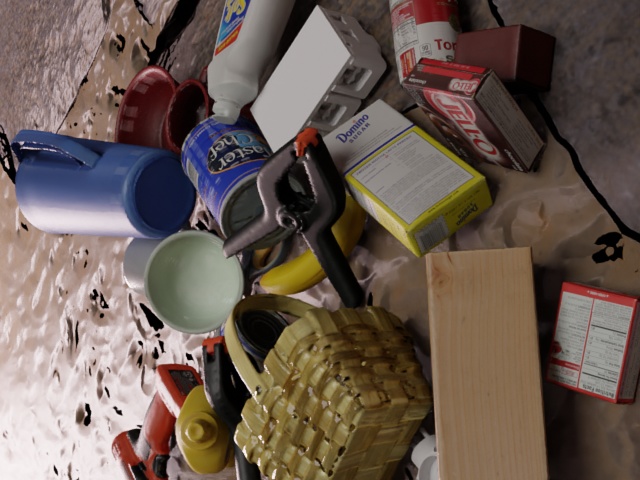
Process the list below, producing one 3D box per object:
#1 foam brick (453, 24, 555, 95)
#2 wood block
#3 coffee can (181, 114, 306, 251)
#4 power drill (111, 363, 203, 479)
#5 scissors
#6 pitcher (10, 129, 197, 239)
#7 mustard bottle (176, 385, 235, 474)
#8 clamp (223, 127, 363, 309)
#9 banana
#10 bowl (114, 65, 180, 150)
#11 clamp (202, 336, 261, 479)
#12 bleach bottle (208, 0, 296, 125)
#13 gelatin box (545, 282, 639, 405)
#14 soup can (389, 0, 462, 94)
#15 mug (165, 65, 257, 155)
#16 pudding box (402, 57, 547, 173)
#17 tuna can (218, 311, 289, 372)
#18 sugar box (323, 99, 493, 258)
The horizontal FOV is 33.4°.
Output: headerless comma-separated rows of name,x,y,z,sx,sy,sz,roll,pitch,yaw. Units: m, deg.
foam brick,0.168,-0.163,0.979,0.078,0.052,0.051,3,87,49
wood block,0.142,0.117,0.915,0.091,0.090,0.206,-4,79,7
coffee can,-0.089,-0.069,1.220,0.103,0.102,0.140,-63,38,22
power drill,-0.193,0.264,1.339,0.185,0.057,0.188,51,122,41
scissors,-0.096,0.036,1.290,0.202,0.016,0.096,-49,49,34
pitcher,-0.274,-0.070,1.336,0.243,0.148,0.145,7,103,45
mustard bottle,-0.121,0.208,1.176,0.191,0.058,0.096,73,-163,-81
clamp,-0.031,-0.027,1.087,0.165,0.036,0.210,16,134,19
banana,-0.003,0.012,1.171,0.198,0.037,0.069,-49,36,33
bowl,-0.211,-0.149,1.423,0.162,0.055,0.162,-9,78,49
clamp,-0.081,0.183,1.116,0.039,0.171,0.120,-20,23,28
bleach bottle,-0.073,-0.253,1.223,0.103,0.068,0.251,-4,68,53
gelatin box,0.231,0.085,0.885,0.073,0.030,0.089,14,95,49
soup can,0.106,-0.200,1.045,0.069,0.068,0.102,-23,68,46
mug,-0.129,-0.156,1.306,0.093,0.081,0.117,10,93,50
pudding box,0.139,-0.112,0.958,0.090,0.113,0.039,23,76,50
tuna can,-0.069,0.110,1.193,0.034,0.085,0.086,-51,49,30
sugar box,0.077,-0.064,1.045,0.093,0.048,0.176,-35,43,-10
